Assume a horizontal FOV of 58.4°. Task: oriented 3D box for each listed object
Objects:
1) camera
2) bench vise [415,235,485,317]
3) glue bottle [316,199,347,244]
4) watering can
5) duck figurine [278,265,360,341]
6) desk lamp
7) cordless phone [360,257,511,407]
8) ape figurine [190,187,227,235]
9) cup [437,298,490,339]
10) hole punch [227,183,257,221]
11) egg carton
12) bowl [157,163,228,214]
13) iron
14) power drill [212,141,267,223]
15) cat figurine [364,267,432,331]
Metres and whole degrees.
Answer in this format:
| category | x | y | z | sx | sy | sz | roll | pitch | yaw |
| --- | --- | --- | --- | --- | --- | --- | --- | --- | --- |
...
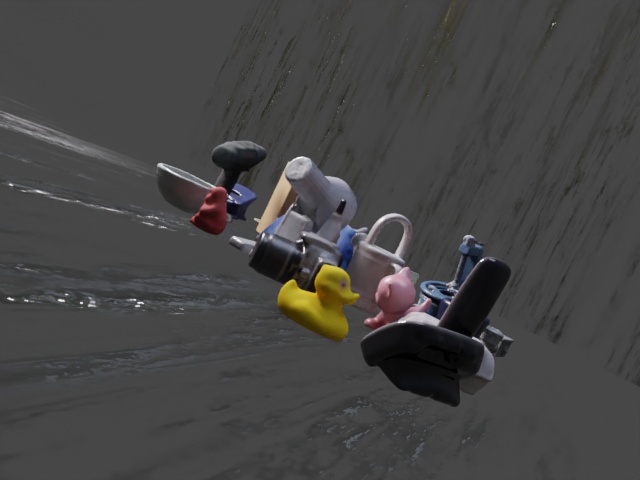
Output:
| category | x | y | z | sx | sy | sz | roll | pitch | yaw |
| --- | --- | --- | --- | --- | --- | --- | --- | --- | --- |
| camera | -0.041 | 0.030 | 0.939 | 0.137 | 0.101 | 0.143 | 25 | 4 | -11 |
| bench vise | 0.290 | 0.102 | 1.210 | 0.121 | 0.220 | 0.208 | 28 | 5 | 29 |
| glue bottle | 0.010 | 0.004 | 1.067 | 0.037 | 0.173 | 0.078 | 27 | 4 | 20 |
| watering can | 0.109 | 0.036 | 1.114 | 0.172 | 0.194 | 0.101 | 29 | 5 | 38 |
| duck figurine | 0.002 | 0.073 | 0.755 | 0.104 | 0.086 | 0.078 | 26 | 4 | 10 |
| desk lamp | -0.038 | -0.046 | 1.114 | 0.117 | 0.213 | 0.204 | 28 | 5 | 32 |
| cordless phone | 0.147 | 0.093 | 0.690 | 0.148 | 0.185 | 0.093 | 23 | 5 | -38 |
| ape figurine | -0.211 | -0.062 | 1.125 | 0.076 | 0.092 | 0.078 | 27 | 4 | 13 |
| cup | 0.241 | 0.161 | 1.034 | 0.091 | 0.095 | 0.118 | 26 | 4 | -1 |
| hole punch | -0.240 | -0.110 | 1.571 | 0.108 | 0.091 | 0.101 | 27 | 4 | 18 |
| egg carton | 0.178 | 0.161 | 0.832 | 0.150 | 0.069 | 0.107 | 26 | 4 | 7 |
| bowl | -0.293 | -0.103 | 1.272 | 0.167 | 0.075 | 0.167 | 26 | 4 | -2 |
| iron | -0.019 | -0.009 | 1.276 | 0.257 | 0.141 | 0.119 | 27 | 4 | 24 |
| power drill | -0.216 | -0.151 | 1.403 | 0.075 | 0.208 | 0.230 | 26 | 4 | 11 |
| cat figurine | 0.133 | 0.105 | 0.930 | 0.128 | 0.118 | 0.067 | 23 | 5 | -35 |
